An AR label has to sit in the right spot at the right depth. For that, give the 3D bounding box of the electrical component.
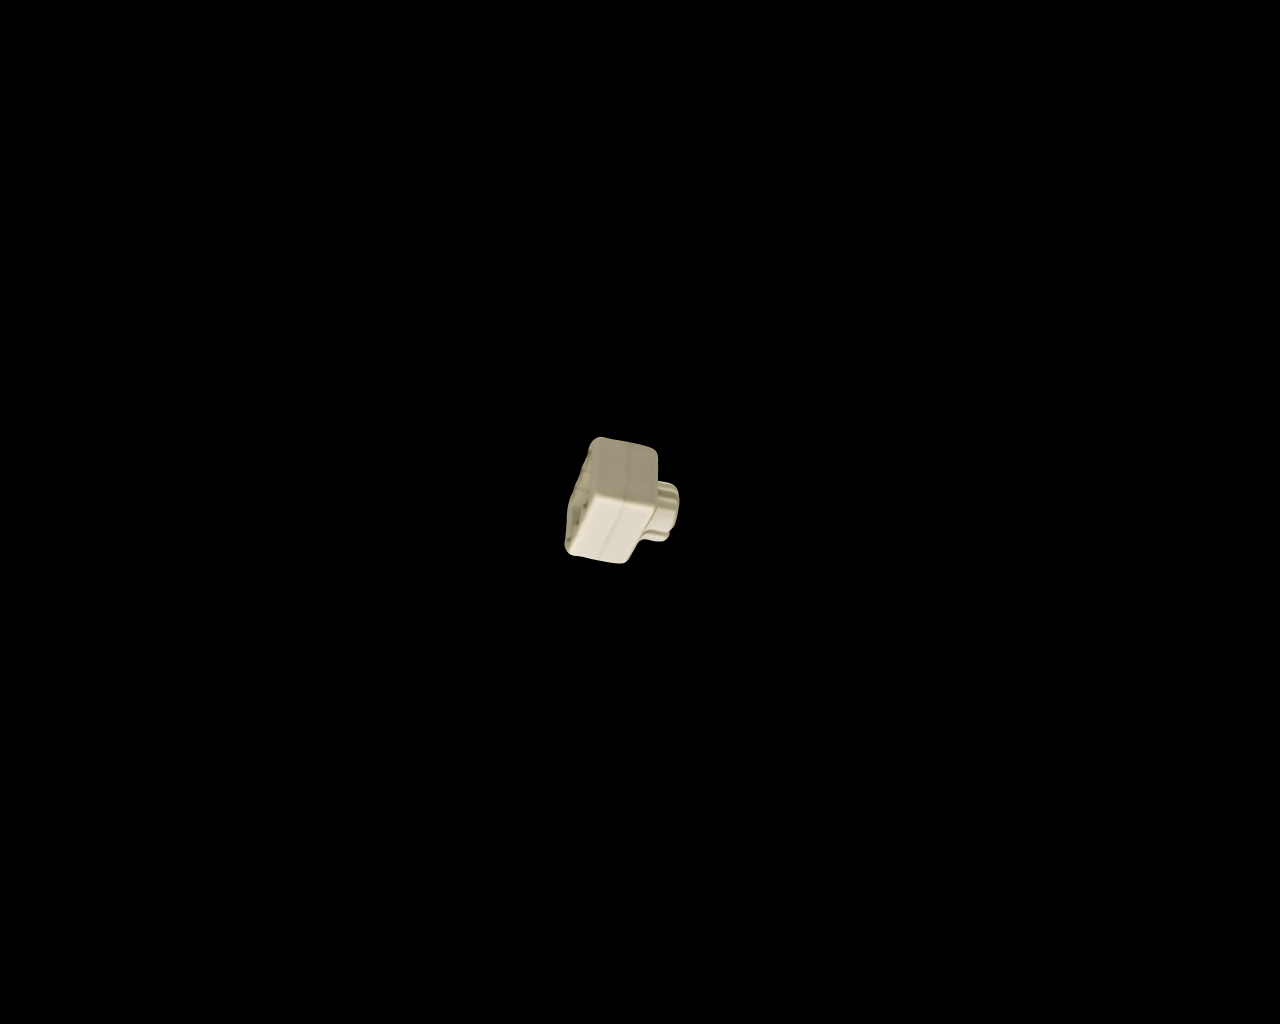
[{"bbox_3d":[0.001,-0.003,0.650,0.077,0.047,0.065,11,-39,-14],"label":"electrical component"}]
